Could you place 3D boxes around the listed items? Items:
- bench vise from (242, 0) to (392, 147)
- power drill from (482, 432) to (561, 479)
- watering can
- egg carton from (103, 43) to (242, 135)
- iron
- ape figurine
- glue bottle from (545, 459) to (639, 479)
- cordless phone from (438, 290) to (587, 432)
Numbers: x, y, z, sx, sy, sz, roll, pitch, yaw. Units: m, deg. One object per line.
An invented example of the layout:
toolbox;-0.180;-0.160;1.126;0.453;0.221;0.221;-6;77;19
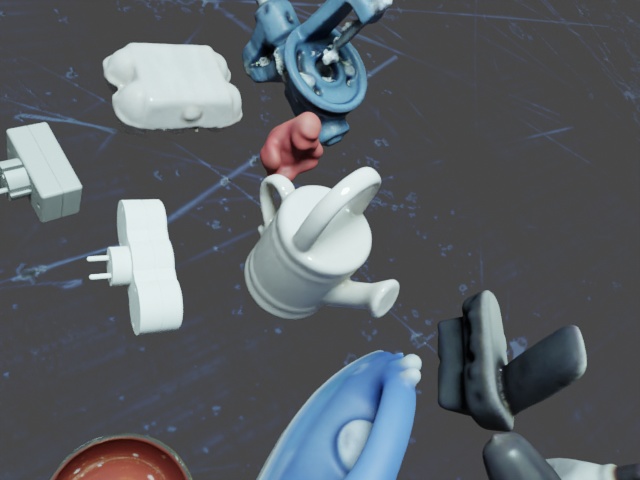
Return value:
bench vise;-0.013;-0.246;0.696;0.207;0.219;0.122;40;51;1
power drill;0.161;0.273;0.462;0.076;0.208;0.229;-33;79;-38
watering can;0.007;0.001;0.566;0.173;0.193;0.101;33;51;-4
egg carton;-0.168;-0.172;0.666;0.151;0.069;0.107;-11;66;-32
iron;0.039;0.178;0.503;0.119;0.141;0.259;34;51;-4
ape figurine;-0.029;-0.117;0.688;0.078;0.092;0.076;7;57;-23
glue bottle;0.239;0.238;0.548;0.037;0.173;0.078;49;51;8
cordless phone;0.209;0.112;0.606;0.094;0.184;0.147;15;54;-18
